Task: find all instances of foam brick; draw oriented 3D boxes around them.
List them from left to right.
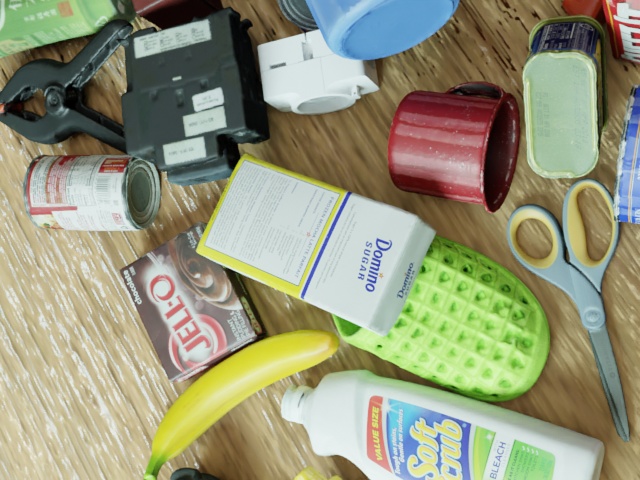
[{"bbox_3d":[-0.129,-0.221,0.937,0.051,0.078,0.053,-24,76,17],"label":"foam brick"}]

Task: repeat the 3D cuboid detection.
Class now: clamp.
[{"bbox_3d":[-0.229,-0.140,0.974,0.172,0.039,0.120,5,95,23],"label":"clamp"}]

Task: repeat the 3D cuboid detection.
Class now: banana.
[{"bbox_3d":[-0.069,0.127,0.891,0.198,0.037,0.070,-38,40,7],"label":"banana"}]

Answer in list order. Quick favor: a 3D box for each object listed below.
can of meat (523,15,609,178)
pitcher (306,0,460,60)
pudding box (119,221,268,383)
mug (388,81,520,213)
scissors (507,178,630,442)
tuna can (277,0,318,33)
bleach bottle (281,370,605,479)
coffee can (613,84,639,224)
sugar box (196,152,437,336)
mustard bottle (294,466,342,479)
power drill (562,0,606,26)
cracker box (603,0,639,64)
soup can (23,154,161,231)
[{"bbox_3d":[0.182,-0.105,0.791,0.057,0.083,0.102,-1,116,18],"label":"can of meat"},{"bbox_3d":[0.011,-0.262,0.832,0.145,0.149,0.243,-22,74,5],"label":"pitcher"},{"bbox_3d":[-0.109,0.054,0.921,0.090,0.039,0.113,-30,76,14],"label":"pudding box"},{"bbox_3d":[0.108,-0.082,0.841,0.082,0.093,0.117,11,58,25],"label":"mug"},{"bbox_3d":[0.192,0.052,0.829,0.096,0.016,0.202,0,84,21],"label":"scissors"},{"bbox_3d":[0.007,-0.216,0.912,0.086,0.033,0.086,-2,83,19],"label":"tuna can"},{"bbox_3d":[0.085,0.167,0.831,0.251,0.068,0.102,13,89,22],"label":"bleach bottle"},{"bbox_3d":[0.289,-0.054,0.760,0.140,0.102,0.103,9,87,20],"label":"coffee can"},{"bbox_3d":[-0.005,0.001,0.837,0.176,0.048,0.093,23,86,31],"label":"sugar box"},{"bbox_3d":[0.048,0.251,0.822,0.096,0.058,0.192,-34,69,-28],"label":"mustard bottle"},{"bbox_3d":[0.153,-0.239,0.846,0.188,0.057,0.184,33,109,16],"label":"power drill"},{"bbox_3d":[0.309,-0.151,0.732,0.214,0.164,0.072,17,88,20],"label":"cracker box"},{"bbox_3d":[-0.202,-0.043,0.949,0.102,0.068,0.068,1,84,19],"label":"soup can"}]
